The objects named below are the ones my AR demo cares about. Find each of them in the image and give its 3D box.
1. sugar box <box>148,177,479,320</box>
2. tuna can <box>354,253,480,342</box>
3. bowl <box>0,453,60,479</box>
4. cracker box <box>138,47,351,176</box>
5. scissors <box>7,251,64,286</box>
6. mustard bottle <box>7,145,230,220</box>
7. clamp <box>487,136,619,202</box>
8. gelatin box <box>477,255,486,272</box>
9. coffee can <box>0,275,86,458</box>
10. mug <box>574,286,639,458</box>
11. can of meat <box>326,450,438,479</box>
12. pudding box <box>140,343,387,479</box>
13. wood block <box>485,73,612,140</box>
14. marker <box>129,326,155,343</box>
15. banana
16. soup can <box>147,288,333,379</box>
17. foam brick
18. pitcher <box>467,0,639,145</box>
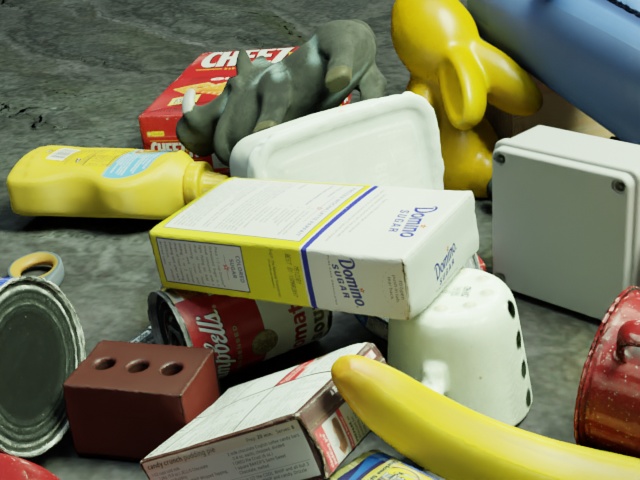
[{"bbox_3d":[-0.004,0.001,0.638,0.176,0.048,0.093,9,31,32],"label":"sugar box"},{"bbox_3d":[0.060,0.026,0.702,0.086,0.034,0.086,1,61,-3],"label":"tuna can"},{"bbox_3d":[-0.184,0.153,0.527,0.162,0.055,0.162,-5,26,2],"label":"bowl"},{"bbox_3d":[-0.067,-0.132,1.061,0.164,0.072,0.213,-1,26,12],"label":"cracker box"},{"bbox_3d":[-0.203,0.048,0.791,0.202,0.016,0.096,19,36,41],"label":"scissors"},{"bbox_3d":[-0.168,-0.050,0.932,0.192,0.058,0.096,2,20,19],"label":"mustard bottle"},{"bbox_3d":[0.214,-0.028,0.808,0.120,0.039,0.172,-28,35,-6],"label":"clamp"},{"bbox_3d":[0.065,0.021,0.763,0.089,0.030,0.073,-11,28,-9],"label":"gelatin box"},{"bbox_3d":[-0.225,0.074,0.626,0.140,0.103,0.102,-3,25,23],"label":"coffee can"},{"bbox_3d":[0.183,0.073,0.540,0.082,0.117,0.093,17,67,32],"label":"mug"},{"bbox_3d":[0.029,0.147,0.484,0.101,0.057,0.084,-27,30,-36],"label":"can of meat"},{"bbox_3d":[-0.025,0.099,0.560,0.114,0.039,0.089,-24,7,34],"label":"pudding box"},{"bbox_3d":[0.236,-0.141,0.984,0.205,0.090,0.091,-17,28,-21],"label":"wood block"},{"bbox_3d":[-0.138,0.087,0.692,0.020,0.020,0.120,12,31,33],"label":"marker"},{"bbox_3d":[0.097,0.102,0.523,0.198,0.070,0.037,15,41,3],"label":"banana"},{"bbox_3d":[-0.052,0.049,0.692,0.102,0.068,0.069,-19,29,-25],"label":"soup can"},{"bbox_3d":[-0.103,0.095,0.629,0.078,0.051,0.053,2,27,18],"label":"foam brick"},{"bbox_3d":[0.222,-0.163,0.818,0.144,0.149,0.243,-19,42,-28],"label":"pitcher"}]
